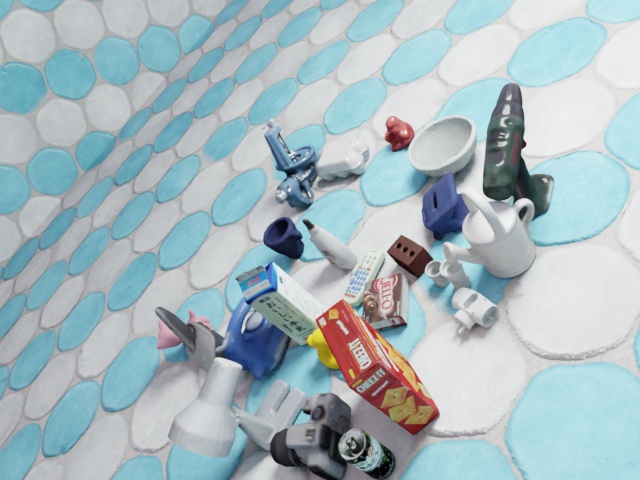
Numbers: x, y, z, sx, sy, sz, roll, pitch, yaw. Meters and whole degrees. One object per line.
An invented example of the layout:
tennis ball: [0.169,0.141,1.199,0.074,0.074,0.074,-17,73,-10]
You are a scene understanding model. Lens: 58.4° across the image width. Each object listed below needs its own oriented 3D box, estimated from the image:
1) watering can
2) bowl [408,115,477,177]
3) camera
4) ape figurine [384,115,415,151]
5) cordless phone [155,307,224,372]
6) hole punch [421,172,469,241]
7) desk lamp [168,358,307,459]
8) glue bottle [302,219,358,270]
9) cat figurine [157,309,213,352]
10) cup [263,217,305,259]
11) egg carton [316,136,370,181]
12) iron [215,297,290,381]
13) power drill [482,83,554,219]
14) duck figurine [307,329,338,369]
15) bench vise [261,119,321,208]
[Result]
watering can: [0.304,-0.017,1.032,0.173,0.195,0.100,-52,39,-10]
bowl: [0.290,-0.202,1.315,0.167,0.075,0.167,-24,42,24]
camera: [-0.025,0.360,1.056,0.136,0.101,0.143,-17,46,31]
ape figurine: [0.196,-0.278,1.456,0.076,0.092,0.077,-47,38,-3]
cordless phone: [-0.309,0.231,1.361,0.147,0.186,0.094,12,64,47]
hole punch: [0.259,-0.072,1.209,0.101,0.091,0.108,-23,42,25]
desk lamp: [-0.163,0.333,1.113,0.117,0.214,0.203,12,64,47]
glue bottle: [0.012,0.005,1.293,0.077,0.174,0.037,8,61,45]
cat figurine: [-0.355,0.231,1.458,0.128,0.118,0.067,-46,38,-3]
cup: [-0.072,0.003,1.434,0.117,0.095,0.092,1,56,43]
egg carton: [0.061,-0.217,1.539,0.149,0.070,0.107,-9,50,37]
iron: [-0.145,0.180,1.298,0.118,0.142,0.258,-6,51,38]
power drill: [0.371,-0.150,1.084,0.075,0.209,0.230,-4,53,40]
duck figurine: [0.022,0.212,1.163,0.104,0.086,0.077,-6,52,39]
bench vise: [-0.079,-0.206,1.531,0.121,0.220,0.207,-22,43,26]
